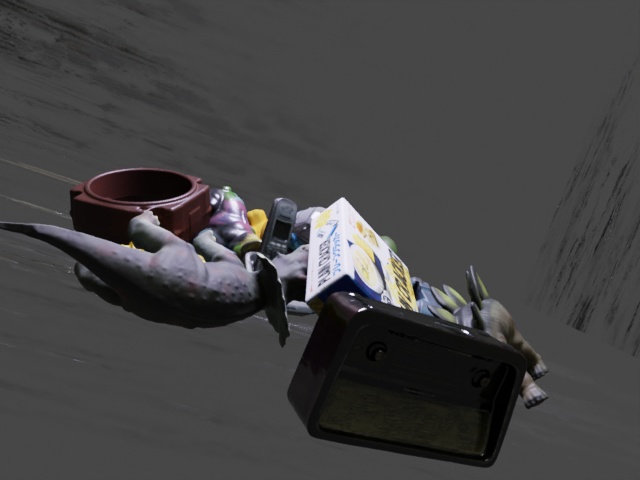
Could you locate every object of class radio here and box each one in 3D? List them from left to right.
[{"bbox_3d":[0.095,0.142,0.549,0.229,0.131,0.073,19,3,-24],"label":"radio"}]

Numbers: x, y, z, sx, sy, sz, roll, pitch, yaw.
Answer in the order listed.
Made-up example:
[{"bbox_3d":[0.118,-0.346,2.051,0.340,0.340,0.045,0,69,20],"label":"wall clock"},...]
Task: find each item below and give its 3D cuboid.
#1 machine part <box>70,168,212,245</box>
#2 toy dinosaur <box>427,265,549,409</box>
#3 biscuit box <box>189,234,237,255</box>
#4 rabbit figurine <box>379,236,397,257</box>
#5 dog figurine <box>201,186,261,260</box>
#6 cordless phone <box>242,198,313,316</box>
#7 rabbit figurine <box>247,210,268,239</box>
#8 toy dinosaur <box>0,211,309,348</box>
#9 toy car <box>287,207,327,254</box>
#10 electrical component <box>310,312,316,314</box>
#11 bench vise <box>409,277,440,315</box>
[{"bbox_3d":[-0.308,-0.059,0.935,0.202,0.087,0.201,10,25,13],"label":"machine part"},{"bbox_3d":[0.257,0.141,0.833,0.198,0.105,0.471,61,14,7],"label":"toy dinosaur"},{"bbox_3d":[-0.247,0.016,0.980,0.203,0.062,0.059,23,6,34],"label":"biscuit box"},{"bbox_3d":[0.128,0.071,1.279,0.121,0.170,0.159,19,4,-7],"label":"rabbit figurine"},{"bbox_3d":[-0.157,-0.013,1.066,0.219,0.191,0.108,4,-13,39],"label":"dog figurine"},{"bbox_3d":[-0.056,0.029,0.901,0.146,0.184,0.089,16,1,-40],"label":"cordless phone"},{"bbox_3d":[-0.111,0.000,1.163,0.122,0.162,0.173,24,-19,-13],"label":"rabbit figurine"},{"bbox_3d":[-0.158,0.054,0.660,0.404,0.131,0.192,7,12,-46],"label":"toy dinosaur"},{"bbox_3d":[-0.002,-0.003,0.976,0.162,0.102,0.109,30,43,6],"label":"toy car"},{"bbox_3d":[0.000,0.109,0.970,0.063,0.094,0.021,-8,-30,-12],"label":"electrical component"},{"bbox_3d":[0.124,0.139,0.874,0.223,0.128,0.241,29,24,-9],"label":"bench vise"}]
